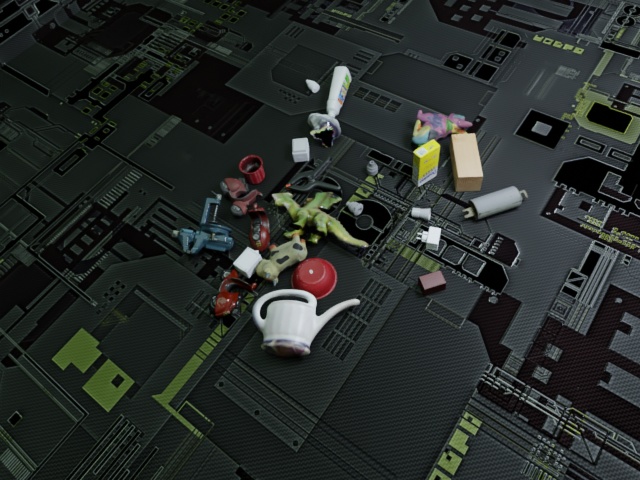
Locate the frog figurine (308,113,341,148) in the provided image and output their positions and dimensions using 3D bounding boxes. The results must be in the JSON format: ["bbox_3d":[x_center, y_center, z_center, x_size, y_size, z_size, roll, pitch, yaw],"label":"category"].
[{"bbox_3d":[0.016,-0.475,2.106,0.137,0.120,0.163,14,45,-22],"label":"frog figurine"}]

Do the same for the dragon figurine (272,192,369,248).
[{"bbox_3d":[0.006,-0.094,1.870,0.411,0.119,0.248,13,52,14],"label":"dragon figurine"}]

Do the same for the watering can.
[{"bbox_3d":[-0.054,0.264,1.638,0.347,0.102,0.229,2,59,9],"label":"watering can"}]
